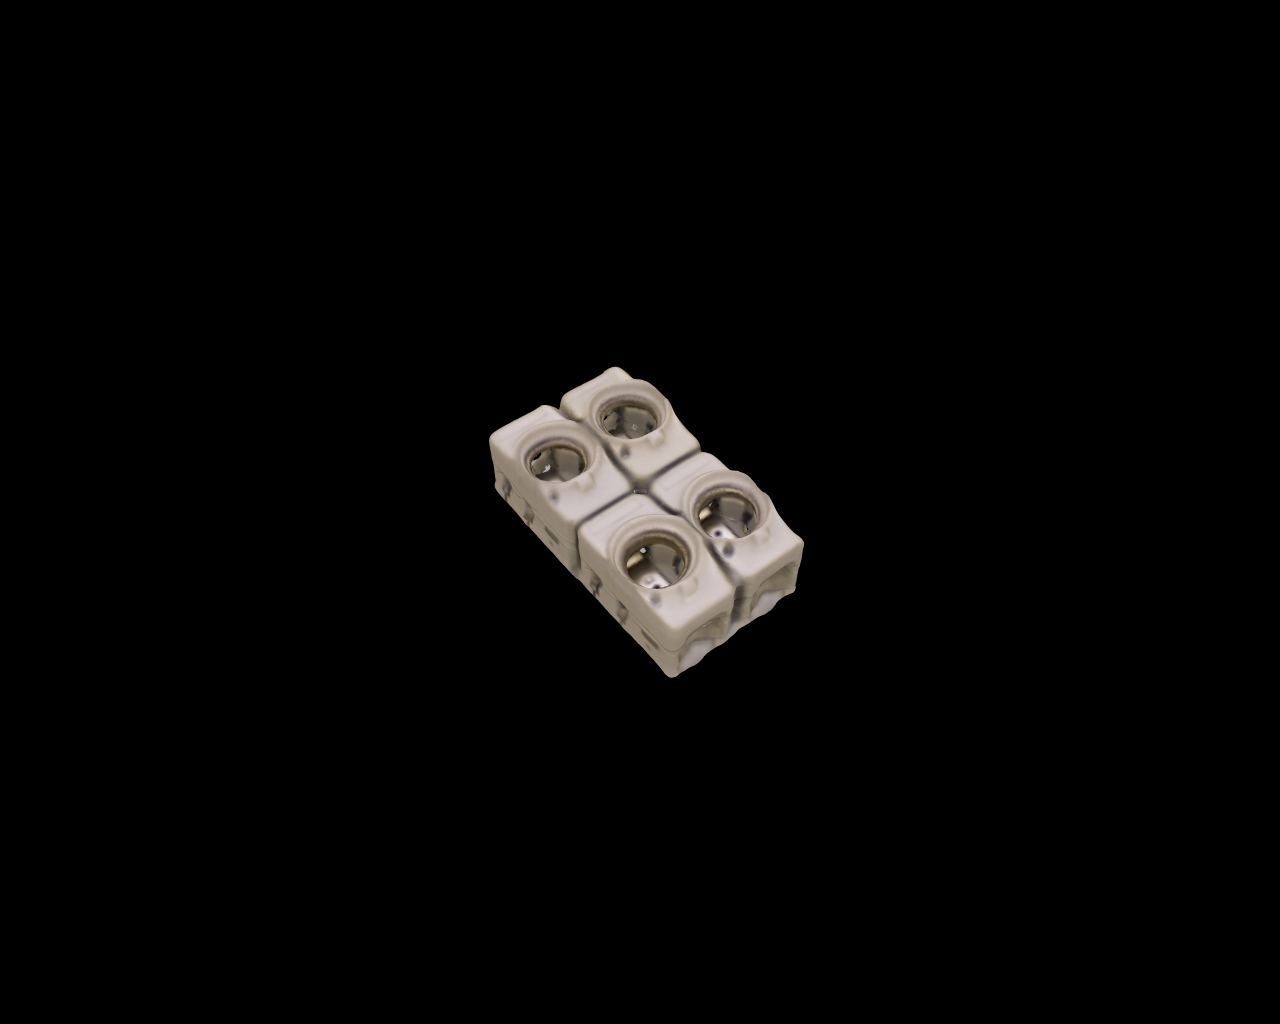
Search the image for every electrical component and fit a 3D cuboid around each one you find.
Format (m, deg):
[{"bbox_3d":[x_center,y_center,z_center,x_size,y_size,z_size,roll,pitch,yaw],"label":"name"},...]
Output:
[{"bbox_3d":[0.001,-0.003,0.650,0.105,0.186,0.060,-32,-32,-22],"label":"electrical component"}]
